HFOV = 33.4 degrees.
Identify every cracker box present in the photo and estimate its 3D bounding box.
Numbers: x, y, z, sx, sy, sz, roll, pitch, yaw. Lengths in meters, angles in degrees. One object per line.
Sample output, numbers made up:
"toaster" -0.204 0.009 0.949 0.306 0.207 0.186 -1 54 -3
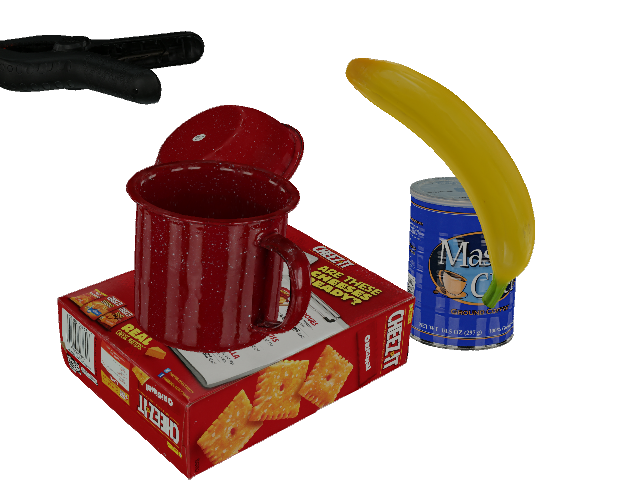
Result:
"cracker box" -0.061 0.070 0.799 0.213 0.072 0.164 -21 37 -38

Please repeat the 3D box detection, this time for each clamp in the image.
"clamp" -0.173 -0.135 0.800 0.172 0.039 0.120 9 22 17

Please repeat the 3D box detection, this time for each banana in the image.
"banana" 0.092 -0.050 0.722 0.070 0.198 0.037 -30 1 17

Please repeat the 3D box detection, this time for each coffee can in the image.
"coffee can" 0.132 0.019 0.993 0.103 0.140 0.103 1 15 0

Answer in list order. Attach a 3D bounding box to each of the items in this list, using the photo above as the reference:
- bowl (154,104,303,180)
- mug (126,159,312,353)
"bowl" -0.099 -0.078 0.999 0.162 0.055 0.162 -21 35 15
"mug" -0.051 0.013 0.582 0.117 0.081 0.093 22 28 32
